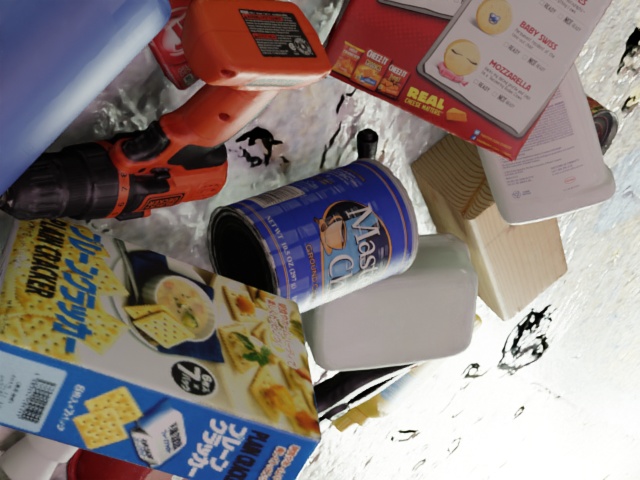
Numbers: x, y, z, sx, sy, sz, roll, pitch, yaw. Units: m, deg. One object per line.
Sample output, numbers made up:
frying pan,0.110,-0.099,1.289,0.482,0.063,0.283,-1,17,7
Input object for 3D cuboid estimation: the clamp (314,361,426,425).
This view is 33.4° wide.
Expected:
clamp,0.004,0.156,1.034,0.210,0.036,0.164,-31,163,5

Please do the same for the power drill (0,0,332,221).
power drill,-0.097,-0.076,0.677,0.184,0.057,0.188,-14,162,-49

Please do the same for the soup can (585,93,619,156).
soup can,0.207,-0.113,0.961,0.068,0.102,0.068,-27,142,-23

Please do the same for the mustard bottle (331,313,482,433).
mustard bottle,0.084,0.131,1.132,0.191,0.058,0.096,-46,149,3

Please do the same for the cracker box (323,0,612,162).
cracker box,0.116,-0.186,0.753,0.164,0.072,0.214,24,114,-9

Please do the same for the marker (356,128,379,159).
marker,0.040,-0.049,0.932,0.020,0.020,0.121,-27,142,-24

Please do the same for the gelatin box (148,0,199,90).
gelatin box,-0.075,-0.152,0.698,0.089,0.030,0.073,-39,145,-8

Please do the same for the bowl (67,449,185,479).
bowl,-0.145,0.200,0.975,0.161,0.055,0.162,-27,143,-24

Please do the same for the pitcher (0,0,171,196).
pitcher,-0.198,-0.081,0.556,0.243,0.149,0.145,-44,132,-6

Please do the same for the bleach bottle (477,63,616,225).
bleach bottle,0.159,-0.140,0.845,0.102,0.068,0.251,-16,114,8

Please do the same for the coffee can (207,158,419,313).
coffee can,-0.006,0.001,0.865,0.140,0.103,0.103,-21,139,-30

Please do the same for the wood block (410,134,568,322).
wood block,0.170,-0.018,1.035,0.091,0.090,0.206,-39,145,-6
